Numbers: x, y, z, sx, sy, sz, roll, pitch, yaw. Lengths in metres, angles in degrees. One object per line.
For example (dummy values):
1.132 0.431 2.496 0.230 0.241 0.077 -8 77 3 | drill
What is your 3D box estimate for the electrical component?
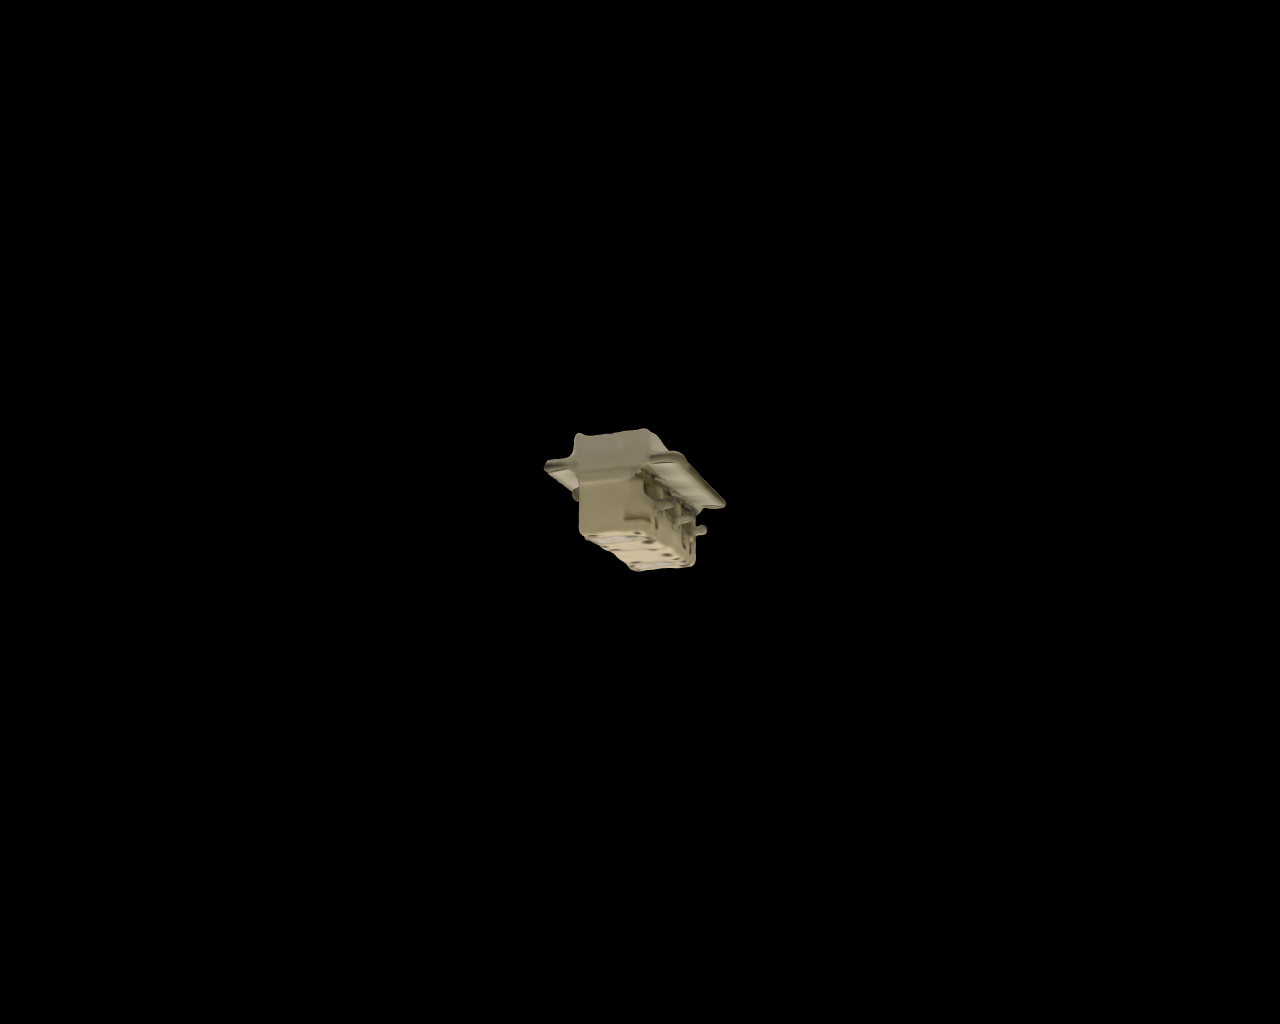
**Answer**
0.001 -0.003 0.650 0.079 0.063 0.121 -4 -14 15 | electrical component
